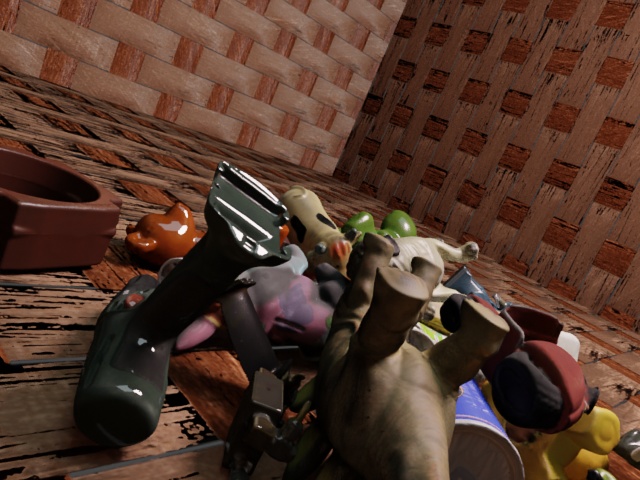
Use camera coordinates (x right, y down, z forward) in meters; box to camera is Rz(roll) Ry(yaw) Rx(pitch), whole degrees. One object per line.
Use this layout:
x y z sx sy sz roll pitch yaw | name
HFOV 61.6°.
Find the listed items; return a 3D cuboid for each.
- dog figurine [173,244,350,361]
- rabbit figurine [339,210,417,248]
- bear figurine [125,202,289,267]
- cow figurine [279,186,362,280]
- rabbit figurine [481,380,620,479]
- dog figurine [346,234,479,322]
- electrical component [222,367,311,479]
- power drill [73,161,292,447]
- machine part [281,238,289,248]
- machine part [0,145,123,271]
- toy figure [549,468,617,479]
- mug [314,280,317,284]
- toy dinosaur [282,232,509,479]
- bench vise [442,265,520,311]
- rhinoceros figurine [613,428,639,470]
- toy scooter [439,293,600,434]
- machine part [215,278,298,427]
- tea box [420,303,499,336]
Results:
-0.063 0.081 0.610 0.192 0.108 0.219 31 17 23 | dog figurine
0.121 0.008 0.955 0.170 0.121 0.159 -32 75 -36 | rabbit figurine
-0.164 -0.007 0.757 0.196 0.132 0.120 26 1 -18 | bear figurine
-0.002 -0.002 0.782 0.085 0.127 0.195 -22 55 -15 | cow figurine
0.259 0.229 0.617 0.173 0.122 0.163 33 -5 -33 | rabbit figurine
0.095 0.038 0.729 0.190 0.121 0.172 12 -20 -29 | dog figurine
-0.041 0.141 0.420 0.045 0.078 0.102 22 4 -8 | electrical component
-0.119 0.035 0.444 0.086 0.207 0.232 43 15 -22 | power drill
-0.015 0.036 1.034 0.179 0.056 0.179 23 13 -5 | machine part
-0.356 -0.042 0.623 0.201 0.087 0.201 29 11 22 | machine part
0.290 0.270 0.497 0.180 0.082 0.089 21 13 -1 | toy figure
-0.010 0.050 0.886 0.081 0.109 0.107 31 54 3 | mug
0.048 0.119 0.398 0.105 0.198 0.471 24 11 -4 | toy dinosaur
0.334 0.164 1.014 0.240 0.129 0.223 44 2 0 | bench vise
0.392 0.285 0.557 0.073 0.112 0.191 9 27 -47 | rhinoceros figurine
0.217 0.119 0.550 0.135 0.075 0.184 10 26 -25 | toy scooter
-0.060 0.103 0.511 0.138 0.039 0.084 67 17 -4 | machine part
0.197 0.132 0.866 0.170 0.098 0.068 22 50 0 | tea box
